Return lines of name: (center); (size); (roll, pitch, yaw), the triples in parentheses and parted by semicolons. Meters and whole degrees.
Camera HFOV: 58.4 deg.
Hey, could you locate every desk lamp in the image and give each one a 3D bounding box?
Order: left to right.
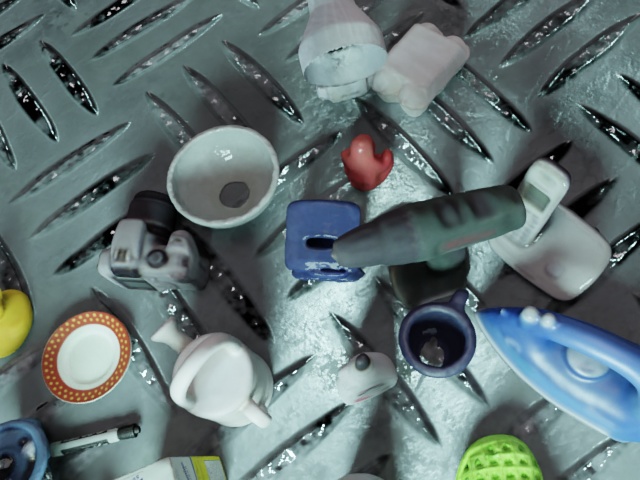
desk lamp: (0.024, -0.297, 0.846); (0.118, 0.214, 0.203); (-13, 66, 2)

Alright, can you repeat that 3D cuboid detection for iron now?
iron: (0.305, 0.133, 0.668); (0.257, 0.141, 0.119); (28, 74, 18)

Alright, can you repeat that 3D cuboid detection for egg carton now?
egg carton: (0.156, -0.269, 0.895); (0.107, 0.069, 0.150); (35, 76, 19)

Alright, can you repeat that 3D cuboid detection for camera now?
camera: (-0.236, -0.003, 0.819); (0.143, 0.101, 0.137); (1, 68, 8)

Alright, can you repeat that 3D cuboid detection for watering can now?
watering can: (-0.131, 0.161, 0.685); (0.172, 0.194, 0.101); (15, 70, 14)

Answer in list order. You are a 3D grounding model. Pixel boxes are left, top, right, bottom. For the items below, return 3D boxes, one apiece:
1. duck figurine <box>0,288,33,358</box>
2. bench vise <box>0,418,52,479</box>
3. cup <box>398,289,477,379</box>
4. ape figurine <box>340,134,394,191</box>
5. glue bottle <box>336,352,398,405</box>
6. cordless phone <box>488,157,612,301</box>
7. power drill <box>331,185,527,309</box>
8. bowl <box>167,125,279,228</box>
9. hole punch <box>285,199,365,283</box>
duck figurine: (-0.464, 0.111, 0.810); (0.077, 0.086, 0.104); (0, 67, 8)
bench vise: (-0.354, 0.288, 0.648); (0.207, 0.220, 0.121); (41, 78, 21)
cup: (0.150, 0.122, 0.718); (0.091, 0.095, 0.118); (27, 73, 17)
ape figurine: (0.065, -0.119, 0.833); (0.077, 0.092, 0.076); (21, 72, 16)
glue bottle: (0.052, 0.157, 0.674); (0.078, 0.173, 0.037); (-27, 66, -4)
cordless phone: (0.292, -0.015, 0.707); (0.147, 0.185, 0.094); (40, 78, 21)
power drill: (0.132, 0.013, 0.704); (0.229, 0.209, 0.075); (-21, 66, -1)
bowl: (-0.135, -0.083, 0.854); (0.167, 0.075, 0.167); (-3, 67, 7)
hole punch: (0.007, 0.003, 0.790); (0.108, 0.091, 0.101); (2, 68, 9)
